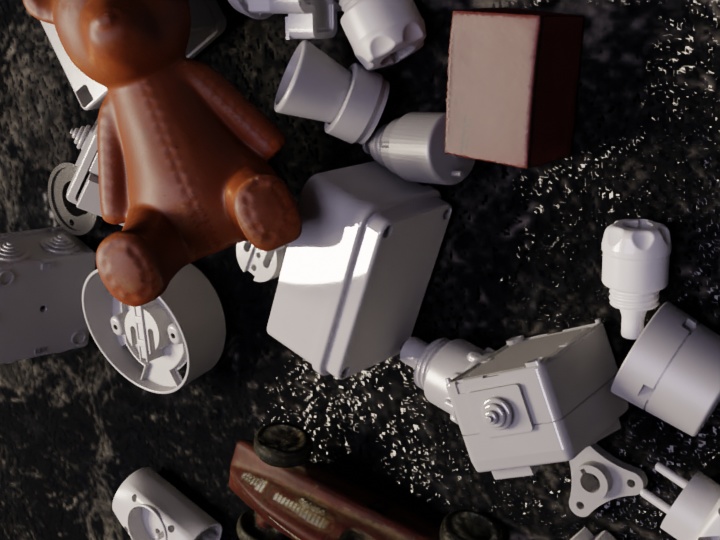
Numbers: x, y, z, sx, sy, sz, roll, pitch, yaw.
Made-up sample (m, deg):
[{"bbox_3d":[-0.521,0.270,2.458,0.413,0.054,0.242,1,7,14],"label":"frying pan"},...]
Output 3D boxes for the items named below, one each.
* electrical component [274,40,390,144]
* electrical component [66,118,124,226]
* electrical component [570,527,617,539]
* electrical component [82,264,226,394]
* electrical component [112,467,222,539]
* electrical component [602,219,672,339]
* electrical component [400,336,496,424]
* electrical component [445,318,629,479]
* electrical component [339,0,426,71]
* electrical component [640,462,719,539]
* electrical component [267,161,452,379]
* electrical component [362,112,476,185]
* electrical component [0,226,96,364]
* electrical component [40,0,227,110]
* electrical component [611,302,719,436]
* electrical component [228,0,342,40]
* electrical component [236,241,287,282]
[{"bbox_3d":[-0.016,-0.102,0.626,0.055,0.045,0.045,22,124,-15],"label":"electrical component"},{"bbox_3d":[-0.149,-0.066,0.710,0.096,0.061,0.061,26,125,-14],"label":"electrical component"},{"bbox_3d":[0.114,0.200,0.623,0.061,0.062,0.096,54,127,11],"label":"electrical component"},{"bbox_3d":[-0.146,0.039,0.765,0.099,0.064,0.099,11,110,34],"label":"electrical component"},{"bbox_3d":[-0.153,0.206,0.832,0.077,0.044,0.079,32,120,25],"label":"electrical component"},{"bbox_3d":[0.143,0.006,0.561,0.035,0.035,0.061,10,112,34],"label":"electrical component"},{"bbox_3d":[0.052,0.060,0.639,0.062,0.048,0.048,28,119,35],"label":"electrical component"},{"bbox_3d":[0.095,0.073,0.577,0.062,0.096,0.061,-16,94,38],"label":"electrical component"},{"bbox_3d":[0.008,-0.149,0.609,0.043,0.043,0.062,-29,84,38],"label":"electrical component"},{"bbox_3d":[0.185,0.132,0.562,0.079,0.043,0.077,34,121,24],"label":"electrical component"},{"bbox_3d":[0.000,0.000,0.637,0.057,0.078,0.113,32,120,28],"label":"electrical component"},{"bbox_3d":[0.031,-0.071,0.618,0.078,0.040,0.040,11,110,48],"label":"electrical component"},{"bbox_3d":[-0.251,0.020,0.816,0.048,0.100,0.099,33,121,40],"label":"electrical component"},{"bbox_3d":[-0.158,-0.178,0.714,0.109,0.056,0.108,-29,86,38],"label":"electrical component"},{"bbox_3d":[0.163,0.052,0.548,0.047,0.055,0.055,33,121,20],"label":"electrical component"},{"bbox_3d":[-0.045,-0.176,0.631,0.057,0.058,0.078,9,109,31],"label":"electrical component"},{"bbox_3d":[-0.051,-0.014,0.691,0.040,0.046,0.040,12,111,34],"label":"electrical component"}]
